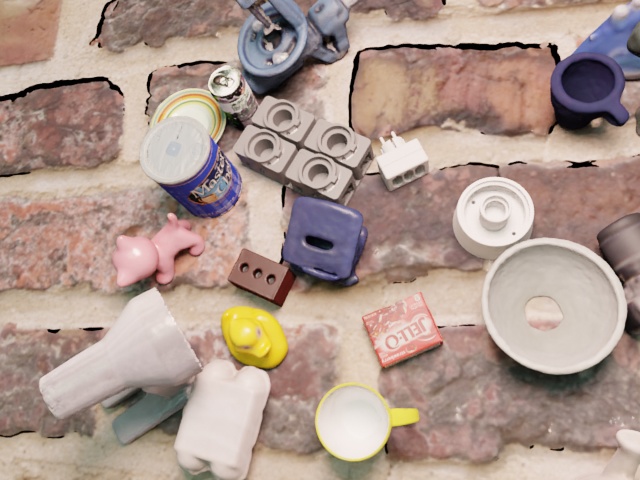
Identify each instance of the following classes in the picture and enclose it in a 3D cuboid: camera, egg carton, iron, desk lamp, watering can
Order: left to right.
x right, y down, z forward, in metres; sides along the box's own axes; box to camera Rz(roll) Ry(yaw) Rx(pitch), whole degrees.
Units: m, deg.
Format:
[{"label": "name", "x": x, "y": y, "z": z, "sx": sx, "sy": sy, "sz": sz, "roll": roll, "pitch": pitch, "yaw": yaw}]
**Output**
[{"label": "desk lamp", "x": -0.231, "y": 0.167, "z": 0.722, "sx": 0.203, "sy": 0.214, "sz": 0.117, "roll": -35, "pitch": 68, "yaw": -1}, {"label": "egg carton", "x": -0.127, "y": 0.237, "z": 0.755, "sx": 0.107, "sy": 0.069, "sz": 0.150, "roll": 10, "pitch": 74, "yaw": 15}, {"label": "watering can", "x": 0.309, "y": 0.287, "z": 0.582, "sx": 0.101, "sy": 0.194, "sz": 0.173, "roll": -12, "pitch": 70, "yaw": 8}, {"label": "camera", "x": 0.418, "y": 0.026, "z": 0.696, "sx": 0.143, "sy": 0.101, "sz": 0.136, "roll": -26, "pitch": 69, "yaw": 2}, {"label": "iron", "x": 0.470, "y": -0.304, "z": 0.773, "sx": 0.258, "sy": 0.142, "sz": 0.118, "roll": -15, "pitch": 69, "yaw": 6}]

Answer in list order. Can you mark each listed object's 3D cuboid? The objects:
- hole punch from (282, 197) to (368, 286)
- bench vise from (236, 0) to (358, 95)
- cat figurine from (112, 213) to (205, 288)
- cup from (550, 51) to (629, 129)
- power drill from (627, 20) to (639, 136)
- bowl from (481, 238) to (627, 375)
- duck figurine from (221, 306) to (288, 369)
[{"label": "hole punch", "x": 0.007, "y": 0.003, "z": 0.794, "sx": 0.108, "sy": 0.091, "sz": 0.101, "roll": 15, "pitch": 76, "yaw": 16}, {"label": "bench vise", "x": -0.051, "y": -0.335, "z": 0.849, "sx": 0.121, "sy": 0.220, "sz": 0.207, "roll": 41, "pitch": 84, "yaw": 21}, {"label": "cat figurine", "x": -0.244, "y": 0.013, "z": 0.828, "sx": 0.067, "sy": 0.118, "sz": 0.128, "roll": 41, "pitch": 84, "yaw": 21}, {"label": "cup", "x": 0.365, "y": -0.185, "z": 0.780, "sx": 0.091, "sy": 0.095, "sz": 0.117, "roll": -36, "pitch": 69, "yaw": -2}, {"label": "power drill", "x": 0.478, "y": -0.182, "z": 0.695, "sx": 0.229, "sy": 0.209, "sz": 0.076, "roll": 36, "pitch": 82, "yaw": 20}, {"label": "bowl", "x": 0.285, "y": 0.087, "z": 0.717, "sx": 0.167, "sy": 0.075, "sz": 0.167, "roll": -3, "pitch": 71, "yaw": 11}, {"label": "duck figurine", "x": -0.098, "y": 0.127, "z": 0.777, "sx": 0.104, "sy": 0.086, "sz": 0.077, "roll": 37, "pitch": 82, "yaw": 20}]
